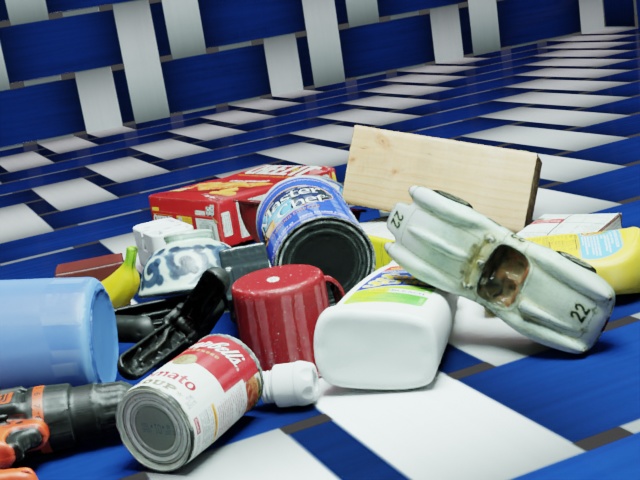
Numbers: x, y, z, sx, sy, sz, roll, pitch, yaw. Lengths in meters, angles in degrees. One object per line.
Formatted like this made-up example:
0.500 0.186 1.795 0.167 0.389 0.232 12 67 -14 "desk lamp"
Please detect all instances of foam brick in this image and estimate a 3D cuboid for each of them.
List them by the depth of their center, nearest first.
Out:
-0.257 0.051 1.212 0.078 0.053 0.051 -11 14 -11 "foam brick"

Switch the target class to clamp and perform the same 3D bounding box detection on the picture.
-0.113 0.069 0.946 0.120 0.039 0.171 -40 -2 5 "clamp"
-0.228 0.087 1.058 0.210 0.036 0.164 -8 3 6 "clamp"

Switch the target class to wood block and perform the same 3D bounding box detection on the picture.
0.139 -0.066 1.208 0.206 0.090 0.090 11 1 15 "wood block"

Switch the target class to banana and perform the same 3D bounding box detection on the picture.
-0.268 0.059 1.154 0.198 0.069 0.037 -14 1 20 "banana"

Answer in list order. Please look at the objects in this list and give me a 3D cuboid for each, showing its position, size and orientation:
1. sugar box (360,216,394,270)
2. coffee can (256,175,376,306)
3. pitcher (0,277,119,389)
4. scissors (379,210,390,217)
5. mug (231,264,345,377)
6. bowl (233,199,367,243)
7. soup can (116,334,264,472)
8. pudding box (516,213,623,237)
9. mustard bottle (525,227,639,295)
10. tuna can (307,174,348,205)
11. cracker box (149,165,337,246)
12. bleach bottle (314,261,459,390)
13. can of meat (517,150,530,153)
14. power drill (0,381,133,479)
0.103 0.010 1.159 0.093 0.048 0.176 -15 17 -30 "sugar box"
-0.007 0.001 1.105 0.102 0.103 0.140 -11 21 -7 "coffee can"
-0.303 0.103 0.909 0.243 0.149 0.145 -5 -1 3 "pitcher"
0.119 -0.025 1.350 0.096 0.016 0.201 -8 13 9 "scissors"
-0.022 0.067 0.927 0.117 0.081 0.093 -19 17 -36 "mug"
-0.026 -0.016 1.275 0.162 0.055 0.162 4 2 0 "bowl"
-0.096 0.120 0.793 0.069 0.068 0.102 -2 16 28 "soup can"
0.253 0.003 1.100 0.090 0.039 0.113 0 18 34 "pudding box"
0.243 0.023 0.983 0.192 0.058 0.096 -6 14 13 "mustard bottle"
-0.006 -0.048 1.384 0.086 0.086 0.033 -4 58 21 "tuna can"
-0.104 -0.052 1.489 0.213 0.072 0.164 -19 17 -39 "cracker box"
0.070 0.057 0.947 0.103 0.068 0.250 2 14 12 "bleach bottle"
0.199 -0.064 1.283 0.102 0.084 0.057 2 14 9 "can of meat"
-0.218 0.156 0.757 0.184 0.057 0.188 -11 12 -4 "power drill"
